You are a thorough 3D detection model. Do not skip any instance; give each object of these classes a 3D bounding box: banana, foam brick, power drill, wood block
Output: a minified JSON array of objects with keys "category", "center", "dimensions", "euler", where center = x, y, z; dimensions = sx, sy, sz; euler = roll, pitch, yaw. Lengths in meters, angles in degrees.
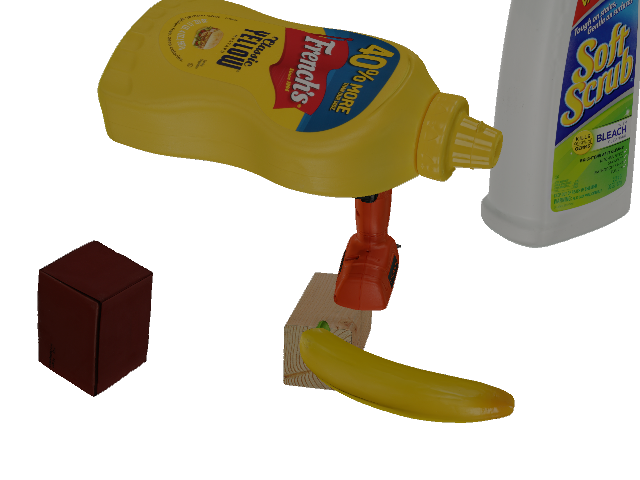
[{"category":"banana","center":[0.049,0.099,0.808],"dimensions":[0.198,0.037,0.069],"euler":[21,38,40]},{"category":"foam brick","center":[-0.146,0.050,0.691],"dimensions":[0.053,0.078,0.051],"euler":[27,37,23]},{"category":"power drill","center":[0.045,-0.031,0.981],"dimensions":[0.057,0.188,0.184],"euler":[8,32,9]},{"category":"wood block","center":[0.014,0.122,1.487],"dimensions":[0.091,0.090,0.206],"euler":[5,19,9]}]

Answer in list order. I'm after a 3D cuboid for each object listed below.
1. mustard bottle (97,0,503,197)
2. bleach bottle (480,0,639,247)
[{"category":"mustard bottle","center":[-0.005,-0.067,0.522],"dimensions":[0.192,0.058,0.096],"euler":[17,48,19]},{"category":"bleach bottle","center":[0.154,-0.126,0.668],"dimensions":[0.102,0.251,0.068],"euler":[-18,32,-24]}]
